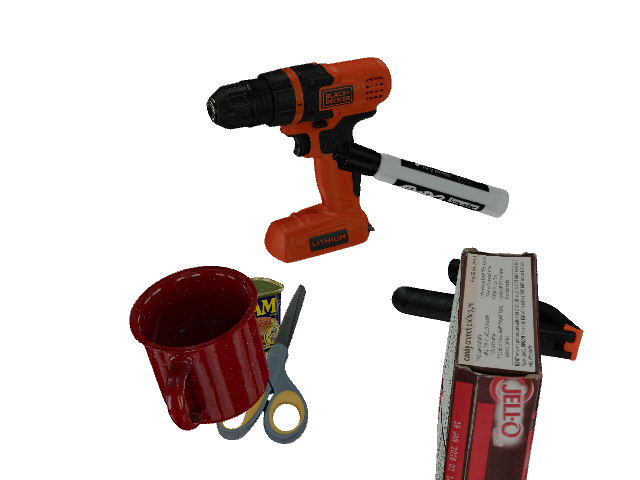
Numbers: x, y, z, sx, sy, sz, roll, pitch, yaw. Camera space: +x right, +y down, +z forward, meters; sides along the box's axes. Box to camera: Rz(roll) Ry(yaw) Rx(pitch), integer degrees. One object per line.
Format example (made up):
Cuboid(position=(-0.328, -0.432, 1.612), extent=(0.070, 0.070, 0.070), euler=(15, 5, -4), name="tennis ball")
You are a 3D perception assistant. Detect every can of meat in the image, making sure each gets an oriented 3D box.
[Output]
Cuboid(position=(-0.094, 0.096, 1.269), extent=(0.101, 0.084, 0.058), euler=(-10, 18, -37), name="can of meat")

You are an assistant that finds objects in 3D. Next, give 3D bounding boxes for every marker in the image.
Cuboid(position=(0.064, -0.039, 0.675), extent=(0.121, 0.020, 0.020), euler=(16, -6, -20), name="marker")

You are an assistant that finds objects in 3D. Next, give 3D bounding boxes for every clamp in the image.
Cuboid(position=(0.164, 0.062, 0.994), extent=(0.172, 0.039, 0.120), euler=(21, 32, 21), name="clamp")

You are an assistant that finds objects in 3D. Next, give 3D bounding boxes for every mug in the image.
Cuboid(position=(-0.085, 0.086, 0.768), extent=(0.093, 0.081, 0.117), euler=(-3, 37, 12), name="mug")

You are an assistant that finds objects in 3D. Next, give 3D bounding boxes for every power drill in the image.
Cuboid(position=(-0.017, -0.075, 1.016), extent=(0.184, 0.188, 0.057), euler=(-13, 31, -23), name="power drill")

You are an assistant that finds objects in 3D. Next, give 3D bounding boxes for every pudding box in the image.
Cuboid(position=(0.073, 0.066, 0.467), extent=(0.039, 0.090, 0.113), euler=(6, 25, 5), name="pudding box")

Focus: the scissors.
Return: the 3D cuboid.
Cuboid(position=(-0.029, 0.127, 1.067), extent=(0.096, 0.016, 0.201), euler=(22, 50, 20), name="scissors")
